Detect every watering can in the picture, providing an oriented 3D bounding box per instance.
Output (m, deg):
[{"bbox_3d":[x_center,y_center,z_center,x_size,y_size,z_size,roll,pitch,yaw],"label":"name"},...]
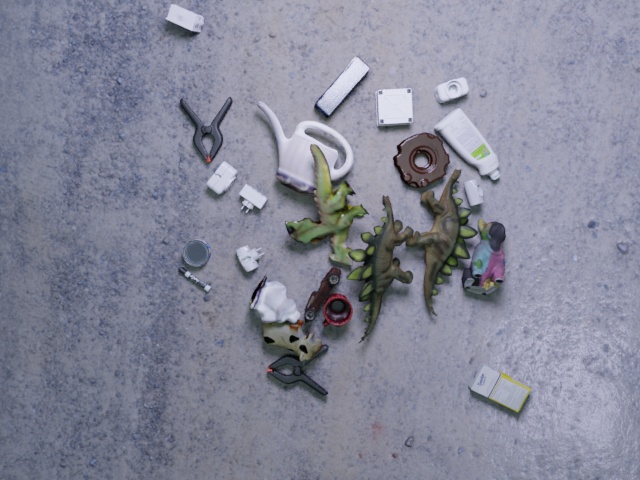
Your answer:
[{"bbox_3d":[-0.071,-0.273,1.601,0.347,0.223,0.104,25,5,-3],"label":"watering can"}]

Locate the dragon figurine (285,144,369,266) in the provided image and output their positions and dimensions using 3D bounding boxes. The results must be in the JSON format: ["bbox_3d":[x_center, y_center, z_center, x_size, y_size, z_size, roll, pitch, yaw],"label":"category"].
[{"bbox_3d":[0.005,-0.079,1.576,0.242,0.404,0.124,-37,27,4],"label":"dragon figurine"}]

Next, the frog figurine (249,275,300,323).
[{"bbox_3d":[-0.137,0.203,1.634,0.158,0.141,0.120,30,-41,-14],"label":"frog figurine"}]
